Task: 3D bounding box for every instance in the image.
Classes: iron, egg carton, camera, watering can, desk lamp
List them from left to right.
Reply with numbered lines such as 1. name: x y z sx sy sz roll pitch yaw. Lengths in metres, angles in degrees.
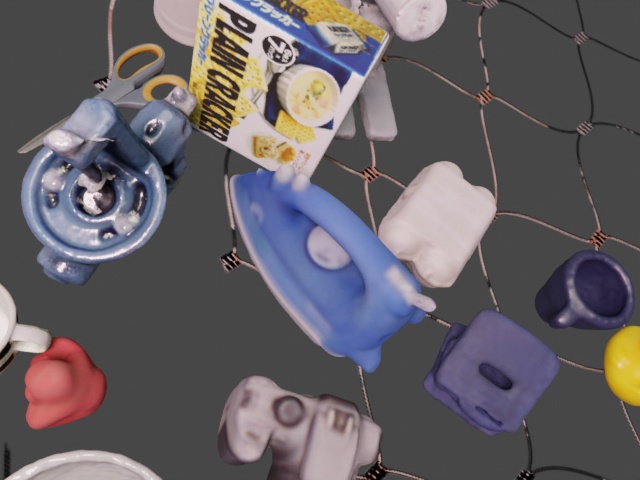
1. watering can: -0.122 -0.315 0.633 0.173 0.194 0.101 4 67 -16
2. camera: -0.024 0.205 0.505 0.143 0.100 0.137 21 64 -9
3. iron: 0.005 0.002 0.574 0.258 0.141 0.119 46 63 4
4. desk lamp: 0.067 -0.254 0.658 0.118 0.213 0.203 -4 70 -19
5. egg carton: 0.136 -0.021 0.666 0.107 0.069 0.150 38 63 0

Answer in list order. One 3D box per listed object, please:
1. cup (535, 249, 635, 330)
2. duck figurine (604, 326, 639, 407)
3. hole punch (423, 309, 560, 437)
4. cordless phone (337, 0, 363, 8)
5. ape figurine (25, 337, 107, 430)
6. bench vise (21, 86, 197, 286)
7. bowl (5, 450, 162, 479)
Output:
1. cup: 0.287 0.075 0.661 0.118 0.095 0.091 -33 81 -26
2. duck figurine: 0.391 0.142 0.672 0.077 0.086 0.105 34 63 -2
3. hole punch: 0.180 0.142 0.601 0.108 0.091 0.101 35 63 -1
4. cordless phone: 0.035 -0.375 0.713 0.148 0.185 0.094 14 65 -12
5. ape figurine: -0.221 0.120 0.481 0.076 0.092 0.078 27 63 -5
6. bench vise: -0.185 -0.079 0.502 0.121 0.219 0.207 16 65 -10
7. bowl: -0.190 0.253 0.447 0.168 0.074 0.167 6 67 -15
